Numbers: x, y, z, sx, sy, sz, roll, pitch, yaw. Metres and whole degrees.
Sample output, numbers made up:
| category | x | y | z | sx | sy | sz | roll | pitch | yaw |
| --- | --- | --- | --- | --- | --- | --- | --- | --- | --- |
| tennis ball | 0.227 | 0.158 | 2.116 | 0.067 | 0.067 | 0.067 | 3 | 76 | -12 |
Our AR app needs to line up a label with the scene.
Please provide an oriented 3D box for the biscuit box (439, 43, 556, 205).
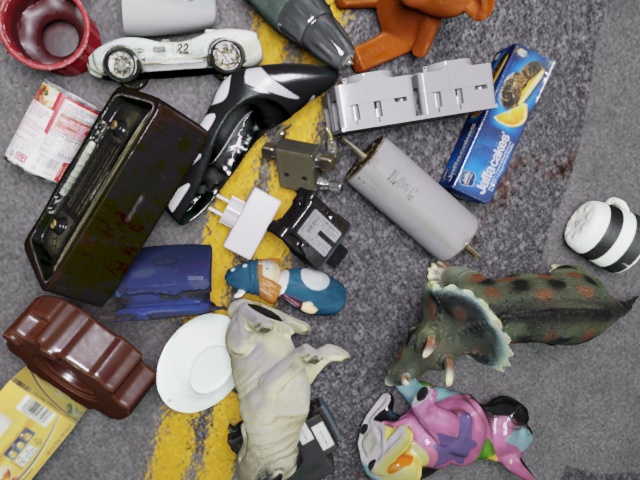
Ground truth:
| category | x | y | z | sx | sy | sz | roll | pitch | yaw |
| --- | --- | --- | --- | --- | --- | --- | --- | --- | --- |
| biscuit box | 0.227 | -0.148 | 0.703 | 0.059 | 0.063 | 0.202 | 23 | 93 | -10 |

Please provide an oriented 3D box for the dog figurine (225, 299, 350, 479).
| category | x | y | z | sx | sy | sz | roll | pitch | yaw |
| --- | --- | --- | --- | --- | --- | --- | --- | --- | --- |
| dog figurine | -0.078 | 0.186 | 0.650 | 0.121 | 0.173 | 0.190 | 23 | 96 | -50 |

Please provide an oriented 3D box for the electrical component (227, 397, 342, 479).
| category | x | y | z | sx | sy | sz | roll | pitch | yaw |
| --- | --- | --- | --- | --- | --- | --- | --- | --- | --- |
| electrical component | -0.041 | 0.271 | 0.719 | 0.134 | 0.058 | 0.114 | -26 | 102 | -4 |

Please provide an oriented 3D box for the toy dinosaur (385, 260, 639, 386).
| category | x | y | z | sx | sy | sz | roll | pitch | yaw |
| --- | --- | --- | --- | --- | --- | --- | --- | --- | --- |
| toy dinosaur | 0.273 | 0.089 | 0.674 | 0.405 | 0.192 | 0.131 | -7 | 100 | -6 |

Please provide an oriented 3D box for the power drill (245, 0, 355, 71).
| category | x | y | z | sx | sy | sz | roll | pitch | yaw |
| --- | --- | --- | --- | --- | --- | --- | --- | --- | --- |
| power drill | -0.004 | -0.330 | 0.592 | 0.232 | 0.086 | 0.207 | 40 | 117 | 15 |

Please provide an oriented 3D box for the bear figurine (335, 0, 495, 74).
| category | x | y | z | sx | sy | sz | roll | pitch | yaw |
| --- | --- | --- | --- | --- | --- | --- | --- | --- | --- |
| bear figurine | 0.102 | -0.269 | 0.603 | 0.132 | 0.196 | 0.120 | -16 | 102 | -5 |

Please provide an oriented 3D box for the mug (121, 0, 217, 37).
| category | x | y | z | sx | sy | sz | roll | pitch | yaw |
| --- | --- | --- | --- | --- | --- | --- | --- | --- | --- |
| mug | -0.171 | -0.277 | 0.612 | 0.107 | 0.110 | 0.080 | -5 | 92 | -21 |

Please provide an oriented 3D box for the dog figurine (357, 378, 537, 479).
| category | x | y | z | sx | sy | sz | roll | pitch | yaw |
| --- | --- | --- | --- | --- | --- | --- | --- | --- | --- |
| dog figurine | 0.183 | 0.277 | 0.729 | 0.219 | 0.108 | 0.191 | 34 | 91 | -13 |

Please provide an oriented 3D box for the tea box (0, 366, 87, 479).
| category | x | y | z | sx | sy | sz | roll | pitch | yaw |
| --- | --- | --- | --- | --- | --- | --- | --- | --- | --- |
| tea box | -0.381 | 0.250 | 0.662 | 0.098 | 0.068 | 0.169 | 41 | 91 | -10 |

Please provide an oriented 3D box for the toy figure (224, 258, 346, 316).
| category | x | y | z | sx | sy | sz | roll | pitch | yaw |
| --- | --- | --- | --- | --- | --- | --- | --- | --- | --- |
| toy figure | -0.043 | 0.056 | 0.685 | 0.154 | 0.064 | 0.057 | 18 | 98 | -21 |

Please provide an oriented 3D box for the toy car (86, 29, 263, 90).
| category | x | y | z | sx | sy | sz | roll | pitch | yaw |
| --- | --- | --- | --- | --- | --- | --- | --- | --- | --- |
| toy car | -0.168 | -0.213 | 0.632 | 0.202 | 0.073 | 0.056 | -7 | 99 | -7 |

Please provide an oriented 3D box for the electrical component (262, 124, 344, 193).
| category | x | y | z | sx | sy | sz | roll | pitch | yaw |
| --- | --- | --- | --- | --- | --- | --- | --- | --- | --- |
| electrical component | -0.020 | -0.101 | 0.669 | 0.102 | 0.045 | 0.078 | 9 | 138 | 23 |

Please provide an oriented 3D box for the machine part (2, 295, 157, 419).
| category | x | y | z | sx | sy | sz | roll | pitch | yaw |
| --- | --- | --- | --- | --- | --- | --- | --- | --- | --- |
| machine part | -0.276 | 0.140 | 0.617 | 0.179 | 0.179 | 0.056 | 38 | 53 | -11 |

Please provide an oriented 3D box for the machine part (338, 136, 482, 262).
| category | x | y | z | sx | sy | sz | roll | pitch | yaw |
| --- | --- | --- | --- | --- | --- | --- | --- | --- | --- |
| machine part | 0.118 | -0.052 | 0.691 | 0.243 | 0.079 | 0.079 | 40 | 90 | -11 |

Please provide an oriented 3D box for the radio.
| category | x | y | z | sx | sy | sz | roll | pitch | yaw |
| --- | --- | --- | --- | --- | --- | --- | --- | --- | --- |
| radio | -0.233 | -0.054 | 0.602 | 0.073 | 0.131 | 0.229 | 33 | 90 | -45 |

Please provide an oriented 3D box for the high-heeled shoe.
| category | x | y | z | sx | sy | sz | roll | pitch | yaw |
| --- | --- | --- | --- | --- | --- | --- | --- | --- | --- |
| high-heeled shoe | -0.087 | -0.111 | 0.632 | 0.249 | 0.086 | 0.145 | -14 | 78 | 17 |

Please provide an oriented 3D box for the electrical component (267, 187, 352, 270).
| category | x | y | z | sx | sy | sz | roll | pitch | yaw |
| --- | --- | --- | --- | --- | --- | --- | --- | --- | --- |
| electrical component | -0.001 | -0.002 | 0.675 | 0.075 | 0.048 | 0.119 | -50 | 121 | -10 |

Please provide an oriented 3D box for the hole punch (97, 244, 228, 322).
| category | x | y | z | sx | sy | sz | roll | pitch | yaw |
| --- | --- | --- | --- | --- | --- | --- | --- | --- | --- |
| hole punch | -0.182 | 0.051 | 0.647 | 0.142 | 0.116 | 0.092 | -1 | 89 | -8 |
